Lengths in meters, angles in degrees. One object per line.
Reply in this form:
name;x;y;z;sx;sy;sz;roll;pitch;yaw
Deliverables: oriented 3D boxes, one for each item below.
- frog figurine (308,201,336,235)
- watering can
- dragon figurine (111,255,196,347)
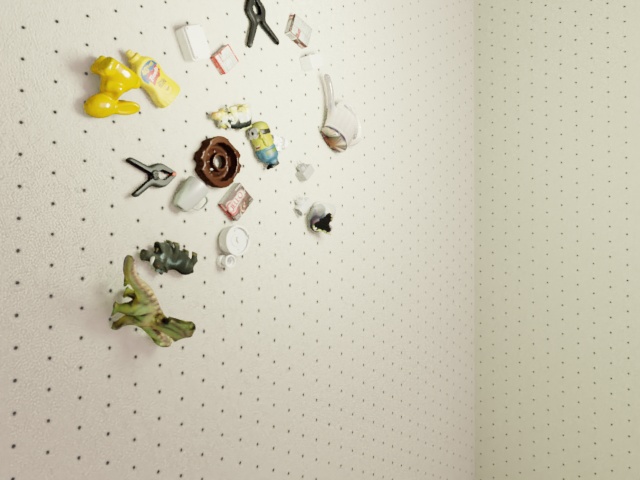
frog figurine;0.007;-0.109;2.173;0.122;0.134;0.163;-19;36;9
watering can;0.074;-0.529;2.236;0.104;0.228;0.342;0;-36;42
dragon figurine;-0.464;0.201;1.472;0.242;0.125;0.401;24;-40;-7
